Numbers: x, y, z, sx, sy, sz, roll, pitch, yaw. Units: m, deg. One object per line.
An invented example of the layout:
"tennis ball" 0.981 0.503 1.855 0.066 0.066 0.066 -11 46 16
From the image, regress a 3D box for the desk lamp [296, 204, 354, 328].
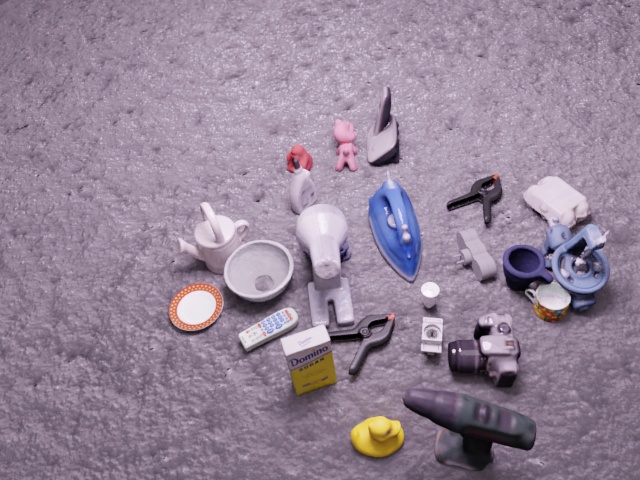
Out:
"desk lamp" 0.016 0.056 1.278 0.118 0.214 0.203 -9 52 0

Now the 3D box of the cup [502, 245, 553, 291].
"cup" 0.462 0.078 1.285 0.117 0.095 0.092 35 64 29

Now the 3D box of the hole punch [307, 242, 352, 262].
"hole punch" 0.013 0.005 1.396 0.109 0.091 0.101 -20 53 -9

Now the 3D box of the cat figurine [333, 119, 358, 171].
"cat figurine" 0.070 -0.273 1.587 0.067 0.118 0.127 -3 52 5

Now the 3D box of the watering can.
"watering can" -0.255 -0.007 1.371 0.100 0.194 0.173 33 62 27

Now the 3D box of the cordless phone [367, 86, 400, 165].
"cordless phone" 0.172 -0.310 1.561 0.094 0.185 0.147 -4 52 4

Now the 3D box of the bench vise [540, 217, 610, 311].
"bench vise" 0.542 0.022 1.239 0.121 0.220 0.207 -25 54 -12

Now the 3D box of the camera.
"camera" 0.335 0.222 1.185 0.136 0.101 0.143 -1 52 6

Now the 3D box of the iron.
"iron" 0.190 -0.040 1.378 0.118 0.142 0.258 -12 52 -2

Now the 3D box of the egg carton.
"egg carton" 0.584 -0.091 1.417 0.107 0.069 0.150 -31 55 -16

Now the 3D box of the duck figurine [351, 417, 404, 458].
"duck figurine" 0.110 0.371 1.105 0.104 0.086 0.077 -6 52 2

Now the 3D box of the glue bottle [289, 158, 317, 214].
"glue bottle" -0.049 -0.146 1.468 0.037 0.173 0.078 33 63 28

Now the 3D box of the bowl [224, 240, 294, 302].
"bowl" -0.140 0.085 1.362 0.167 0.075 0.167 -3 52 4

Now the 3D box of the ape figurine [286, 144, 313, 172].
"ape figurine" -0.059 -0.229 1.584 0.076 0.092 0.077 -18 53 -7

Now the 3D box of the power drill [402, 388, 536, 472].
"power drill" 0.260 0.342 1.032 0.229 0.209 0.075 8 54 12
